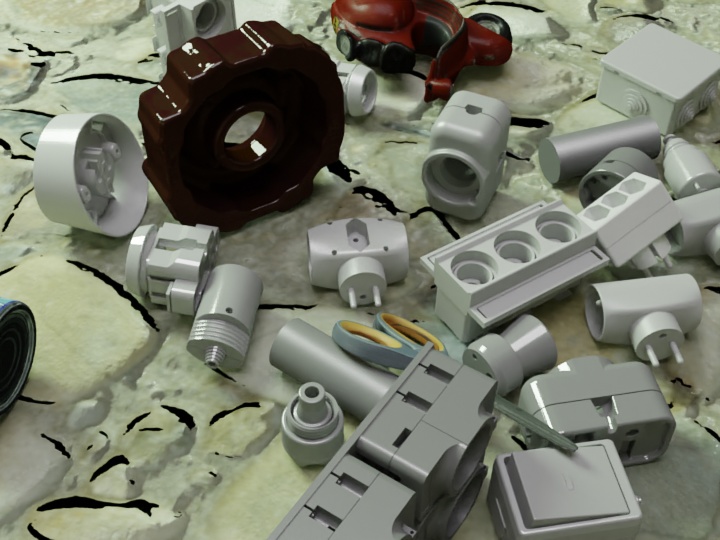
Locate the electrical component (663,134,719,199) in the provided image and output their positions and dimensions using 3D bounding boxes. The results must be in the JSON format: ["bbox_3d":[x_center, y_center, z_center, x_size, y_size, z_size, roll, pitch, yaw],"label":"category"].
[{"bbox_3d":[0.284,-0.089,0.936,0.040,0.040,0.078,-7,47,-8],"label":"electrical component"}]

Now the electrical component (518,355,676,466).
[{"bbox_3d":[0.160,0.099,0.742,0.095,0.053,0.059,-7,47,-8],"label":"electrical component"}]

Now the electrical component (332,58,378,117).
[{"bbox_3d":[-0.017,-0.169,1.002,0.055,0.048,0.066,11,46,20],"label":"electrical component"}]

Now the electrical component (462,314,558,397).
[{"bbox_3d":[0.109,0.063,0.782,0.055,0.045,0.045,-26,52,-24],"label":"electrical component"}]

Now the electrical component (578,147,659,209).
[{"bbox_3d":[0.220,-0.071,0.909,0.055,0.055,0.047,27,47,22],"label":"electrical component"}]

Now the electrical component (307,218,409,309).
[{"bbox_3d":[0.000,0.000,0.841,0.077,0.043,0.079,-4,47,-6],"label":"electrical component"}]

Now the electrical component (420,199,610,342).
[{"bbox_3d":[0.118,0.002,0.828,0.121,0.063,0.078,-25,51,-23],"label":"electrical component"}]

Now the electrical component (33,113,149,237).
[{"bbox_3d":[-0.219,-0.079,0.878,0.064,0.099,0.099,7,46,14],"label":"electrical component"}]

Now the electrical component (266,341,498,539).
[{"bbox_3d":[0.016,0.149,0.655,0.060,0.105,0.186,26,51,22],"label":"electrical component"}]

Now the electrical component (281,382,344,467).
[{"bbox_3d":[-0.032,0.102,0.729,0.043,0.062,0.043,1,46,-1],"label":"electrical component"}]

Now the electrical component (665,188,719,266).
[{"bbox_3d":[0.293,-0.030,0.876,0.077,0.044,0.079,-16,49,-16],"label":"electrical component"}]

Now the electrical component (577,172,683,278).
[{"bbox_3d":[0.222,-0.026,0.856,0.066,0.076,0.047,-37,18,0],"label":"electrical component"}]

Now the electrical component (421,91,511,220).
[{"bbox_3d":[0.087,-0.091,0.895,0.054,0.095,0.059,19,49,16],"label":"electrical component"}]

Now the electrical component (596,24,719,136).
[{"bbox_3d":[0.283,-0.179,1.016,0.100,0.048,0.100,35,55,28],"label":"electrical component"}]

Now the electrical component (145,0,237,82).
[{"bbox_3d":[-0.151,-0.203,0.978,0.063,0.121,0.079,32,53,29],"label":"electrical component"}]

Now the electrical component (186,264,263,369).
[{"bbox_3d":[-0.101,0.039,0.800,0.043,0.043,0.081,6,46,4],"label":"electrical component"}]

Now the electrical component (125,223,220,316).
[{"bbox_3d":[-0.146,-0.004,0.832,0.057,0.058,0.078,9,47,4],"label":"electrical component"}]

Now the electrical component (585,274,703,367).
[{"bbox_3d":[0.218,0.041,0.806,0.077,0.044,0.079,-6,47,-7],"label":"electrical component"}]

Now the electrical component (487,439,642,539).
[{"bbox_3d":[0.136,0.149,0.688,0.096,0.061,0.061,-6,47,-8],"label":"electrical component"}]
